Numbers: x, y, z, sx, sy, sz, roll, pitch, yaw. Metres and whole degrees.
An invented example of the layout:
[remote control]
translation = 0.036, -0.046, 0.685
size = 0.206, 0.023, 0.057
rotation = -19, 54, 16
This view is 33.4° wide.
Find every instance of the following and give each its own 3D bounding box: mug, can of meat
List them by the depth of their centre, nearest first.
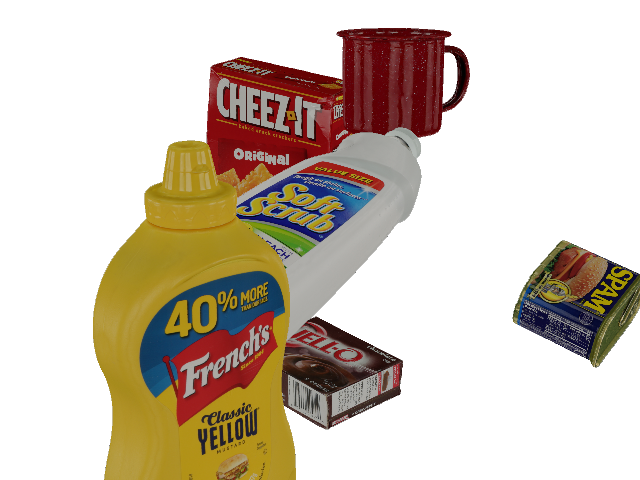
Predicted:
[mug]
translation = 0.070, -0.131, 0.877
size = 0.117, 0.081, 0.093
rotation = -7, 17, -25
[can of meat]
translation = 0.233, 0.053, 0.956
size = 0.084, 0.057, 0.101
rotation = 27, 45, 26

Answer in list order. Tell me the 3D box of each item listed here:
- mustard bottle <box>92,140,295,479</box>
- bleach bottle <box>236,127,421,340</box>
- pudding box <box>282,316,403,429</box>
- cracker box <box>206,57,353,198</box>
[mustard bottle]
translation = -0.057, 0.049, 0.495
size = 0.096, 0.192, 0.058
rotation = -14, 22, -36
[bleach bottle]
translation = -0.013, -0.011, 0.730
size = 0.103, 0.068, 0.250
rotation = 26, 46, 23
[pudding box]
translation = 0.000, 0.110, 0.911
size = 0.089, 0.039, 0.114
rotation = -19, 32, -39
[cracker box]
translation = -0.049, -0.085, 1.213
size = 0.164, 0.214, 0.072
rotation = 17, 26, 25
